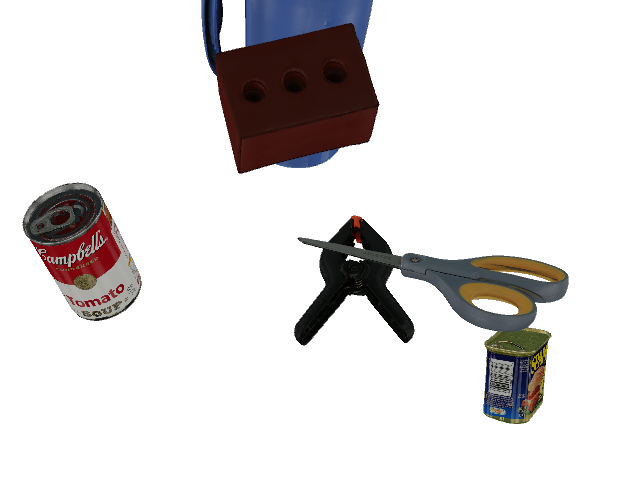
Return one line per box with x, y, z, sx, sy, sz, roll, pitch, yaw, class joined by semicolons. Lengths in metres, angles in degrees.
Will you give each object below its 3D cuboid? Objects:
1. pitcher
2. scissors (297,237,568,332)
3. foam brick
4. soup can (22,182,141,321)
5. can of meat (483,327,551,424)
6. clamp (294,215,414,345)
-0.029;-0.194;1.101;0.149;0.243;0.144;29;50;19;pitcher
0.071;0.028;0.750;0.202;0.016;0.096;5;27;12;scissors
-0.014;-0.077;0.580;0.078;0.053;0.051;-15;-15;-6;foam brick
-0.198;0.011;0.897;0.069;0.068;0.102;0;-42;16;soup can
0.219;0.149;1.194;0.058;0.084;0.102;7;12;25;can of meat
0.047;0.045;1.120;0.120;0.171;0.039;8;-39;8;clamp
